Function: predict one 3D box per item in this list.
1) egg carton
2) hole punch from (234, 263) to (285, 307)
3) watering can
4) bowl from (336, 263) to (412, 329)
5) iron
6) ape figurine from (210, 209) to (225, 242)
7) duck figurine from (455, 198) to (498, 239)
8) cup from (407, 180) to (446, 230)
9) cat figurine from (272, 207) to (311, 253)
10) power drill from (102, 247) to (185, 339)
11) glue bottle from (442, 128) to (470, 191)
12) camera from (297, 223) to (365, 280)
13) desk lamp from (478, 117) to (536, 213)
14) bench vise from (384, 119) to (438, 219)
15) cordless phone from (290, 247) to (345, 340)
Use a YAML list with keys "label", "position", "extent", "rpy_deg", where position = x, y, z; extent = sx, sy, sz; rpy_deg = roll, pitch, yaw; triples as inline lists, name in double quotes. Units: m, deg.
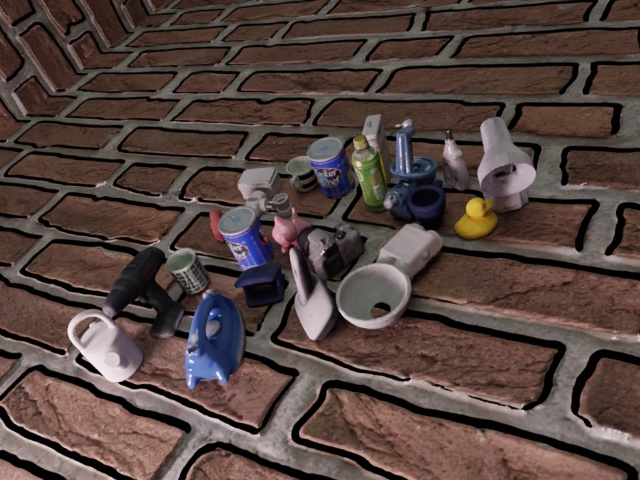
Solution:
- label: "egg carton"
  position: [0.209, 0.029, 1.324]
  extent: [0.150, 0.070, 0.107]
  rpy_deg: [-43, 45, -22]
- label: "hole punch"
  position: [-0.147, 0.096, 1.392]
  extent: [0.108, 0.091, 0.101]
  rpy_deg: [-12, 42, 11]
- label: "watering can"
  position: [-0.495, 0.237, 1.318]
  extent: [0.172, 0.194, 0.101]
  rpy_deg: [12, 52, 33]
- label: "bowl"
  position: [0.123, 0.134, 1.248]
  extent: [0.167, 0.075, 0.167]
  rpy_deg: [-12, 43, 12]
- label: "iron"
  position: [-0.246, 0.197, 1.292]
  extent: [0.118, 0.142, 0.258]
  rpy_deg: [-11, 43, 12]
- label: "ape figurine"
  position: [-0.276, -0.047, 1.597]
  extent: [0.077, 0.092, 0.076]
  rpy_deg: [13, 53, 34]
- label: "duck figurine"
  position: [0.361, -0.058, 1.336]
  extent: [0.104, 0.086, 0.077]
  rpy_deg: [-26, 42, -3]
- label: "cup"
  position: [0.271, -0.081, 1.393]
  extent: [0.091, 0.095, 0.118]
  rpy_deg: [16, 54, 35]
- label: "cat figurine"
  position: [-0.079, -0.027, 1.471]
  extent: [0.067, 0.118, 0.128]
  rpy_deg: [2, 47, 25]
- label: "power drill"
  position: [-0.414, 0.139, 1.374]
  extent: [0.075, 0.209, 0.229]
  rpy_deg: [-6, 44, 18]
- label: "glue bottle"
  position: [0.334, -0.206, 1.438]
  extent: [0.037, 0.173, 0.078]
  rpy_deg: [-32, 42, -11]
- label: "camera"
  position: [0.013, 0.005, 1.411]
  extent: [0.143, 0.101, 0.136]
  rpy_deg: [-36, 43, -15]
- label: "desk lamp"
  position: [0.419, -0.163, 1.325]
  extent: [0.117, 0.214, 0.203]
  rpy_deg: [-12, 43, 12]
- label: "bench vise"
  position: [0.222, -0.172, 1.415]
  extent: [0.121, 0.220, 0.207]
  rpy_deg: [-1, 46, 23]
- label: "cordless phone"
  position: [-0.023, 0.115, 1.248]
  extent: [0.094, 0.185, 0.147]
  rpy_deg: [-28, 42, -6]
